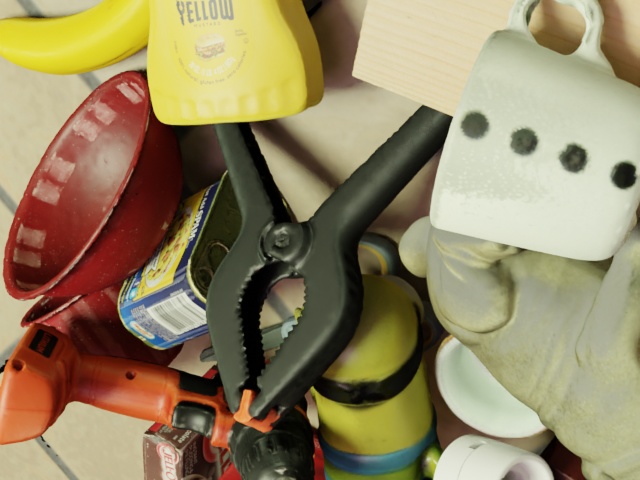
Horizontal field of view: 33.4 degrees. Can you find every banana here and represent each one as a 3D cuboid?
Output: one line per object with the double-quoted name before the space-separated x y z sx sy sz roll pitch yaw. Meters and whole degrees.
"banana" -0.140 -0.142 0.667 0.198 0.037 0.069 -22 84 37

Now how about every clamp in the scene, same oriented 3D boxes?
"clamp" -0.004 0.001 0.591 0.165 0.210 0.036 -3 158 28

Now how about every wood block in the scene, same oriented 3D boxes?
"wood block" 0.131 -0.092 0.492 0.206 0.090 0.091 24 127 17

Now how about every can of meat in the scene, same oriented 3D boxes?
"can of meat" -0.075 0.014 0.674 0.084 0.102 0.057 -24 127 41

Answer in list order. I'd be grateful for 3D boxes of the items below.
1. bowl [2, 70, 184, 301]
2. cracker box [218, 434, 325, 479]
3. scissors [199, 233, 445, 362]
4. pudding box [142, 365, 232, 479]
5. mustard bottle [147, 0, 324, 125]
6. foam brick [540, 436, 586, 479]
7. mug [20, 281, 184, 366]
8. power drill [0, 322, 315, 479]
"bowl" -0.135 -0.025 0.679 0.055 0.162 0.162 31 138 -31
"cracker box" -0.016 0.226 0.691 0.164 0.213 0.072 23 127 18
"scissors" -0.014 0.042 0.709 0.202 0.016 0.096 -2 114 32
"pudding box" -0.087 0.161 0.777 0.039 0.089 0.113 21 127 22
"mustard bottle" -0.056 -0.161 0.574 0.096 0.058 0.191 -1 106 23
"foam brick" 0.152 0.157 0.653 0.053 0.051 0.078 33 129 11
"mug" -0.155 0.063 0.769 0.081 0.093 0.117 55 161 -15
"power drill" -0.097 0.106 0.649 0.187 0.184 0.057 13 96 -9
